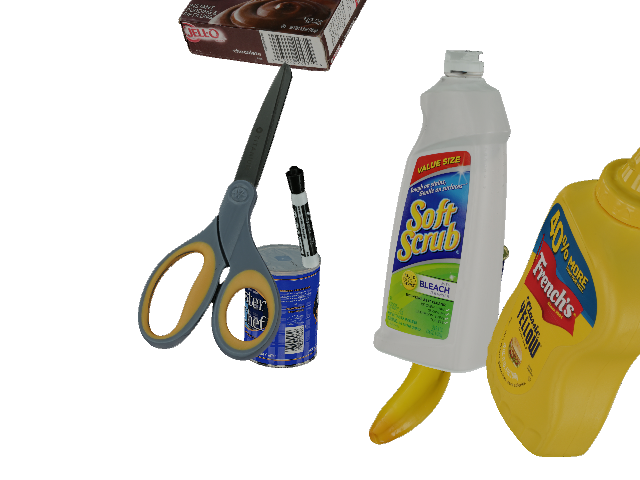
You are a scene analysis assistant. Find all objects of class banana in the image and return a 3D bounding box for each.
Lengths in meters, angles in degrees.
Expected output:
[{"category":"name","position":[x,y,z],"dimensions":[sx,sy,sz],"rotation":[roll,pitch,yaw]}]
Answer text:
[{"category":"banana","position":[0.090,0.129,1.005],"dimensions":[0.070,0.037,0.197],"rotation":[-22,18,18]}]

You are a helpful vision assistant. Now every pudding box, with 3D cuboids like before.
[{"category":"pudding box","position":[-0.031,-0.168,0.763],"dimensions":[0.114,0.090,0.039],"rotation":[12,-35,19]}]

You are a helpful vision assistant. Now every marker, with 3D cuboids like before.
[{"category":"marker","position":[-0.019,-0.025,1.160],"dimensions":[0.020,0.121,0.020],"rotation":[-8,29,4]}]

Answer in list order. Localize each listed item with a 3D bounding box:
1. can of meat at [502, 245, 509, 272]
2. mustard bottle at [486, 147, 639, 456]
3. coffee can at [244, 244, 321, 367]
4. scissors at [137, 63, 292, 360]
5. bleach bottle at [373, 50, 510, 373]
[{"category":"can of meat","position":[0.166,0.034,1.249],"dimensions":[0.057,0.084,0.102],"rotation":[-22,41,-33]},{"category":"mustard bottle","position":[0.145,0.026,0.574],"dimensions":[0.058,0.192,0.096],"rotation":[3,44,-12]},{"category":"coffee can","position":[-0.053,0.087,1.447],"dimensions":[0.103,0.140,0.103],"rotation":[2,20,-1]},{"category":"scissors","position":[-0.038,-0.012,0.668],"dimensions":[0.096,0.201,0.016],"rotation":[31,-13,13]},{"category":"bleach bottle","position":[0.100,-0.026,0.861],"dimensions":[0.103,0.251,0.067],"rotation":[13,16,41]}]
